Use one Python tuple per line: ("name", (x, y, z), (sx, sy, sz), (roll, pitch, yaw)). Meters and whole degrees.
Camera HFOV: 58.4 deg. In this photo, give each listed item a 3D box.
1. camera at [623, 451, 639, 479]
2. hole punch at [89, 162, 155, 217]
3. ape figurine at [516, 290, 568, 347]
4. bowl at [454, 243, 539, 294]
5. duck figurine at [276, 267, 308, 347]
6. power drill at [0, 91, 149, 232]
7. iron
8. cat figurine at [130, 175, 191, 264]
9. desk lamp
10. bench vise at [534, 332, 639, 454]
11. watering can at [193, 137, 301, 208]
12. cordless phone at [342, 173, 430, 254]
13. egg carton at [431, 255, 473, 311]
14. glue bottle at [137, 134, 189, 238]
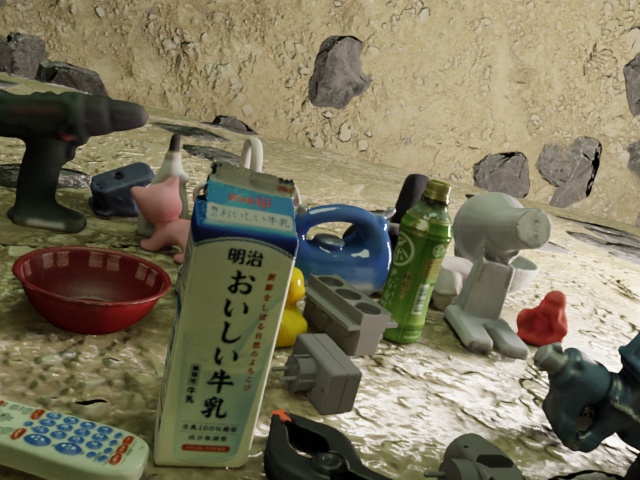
("camera", (0.298, 0.221, 0.471), (0.137, 0.101, 0.143), (11, 16, -11))
("hole punch", (-0.350, -0.093, 1.008), (0.101, 0.091, 0.108), (4, 19, -34))
("ape figurine", (0.355, 0.121, 0.896), (0.076, 0.092, 0.077), (4, 18, -33))
("bowl", (0.334, 0.061, 1.119), (0.167, 0.075, 0.167), (13, 15, -4))
("duck figurine", (-0.046, 0.075, 0.703), (0.077, 0.086, 0.104), (15, 15, 2))
("power drill", (-0.388, -0.123, 0.860), (0.230, 0.208, 0.075), (10, 16, -17))
("iron", (0.008, 0.003, 0.901), (0.259, 0.141, 0.118), (5, 18, -31))
("cat figurine", (-0.226, -0.037, 0.876), (0.127, 0.118, 0.067), (18, 16, 15))
("desk lamp", (0.273, 0.040, 0.877), (0.118, 0.213, 0.203), (12, 16, -8))
("bench vise", (0.347, 0.133, 0.602), (0.208, 0.220, 0.121), (10, 16, -16))
("watering can", (-0.120, -0.075, 0.961), (0.173, 0.194, 0.100), (1, 20, -40))
("cordless phone", (0.133, -0.048, 1.113), (0.148, 0.185, 0.094), (7, 17, -26))
("egg carton", (0.225, 0.072, 0.992), (0.107, 0.069, 0.150), (11, 16, -12))
("glue bottle", (-0.244, -0.086, 0.925), (0.078, 0.173, 0.037), (11, 16, -12))
